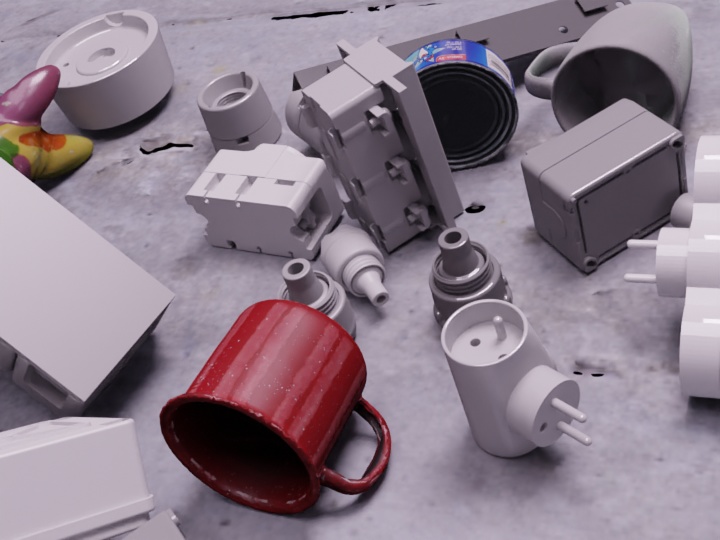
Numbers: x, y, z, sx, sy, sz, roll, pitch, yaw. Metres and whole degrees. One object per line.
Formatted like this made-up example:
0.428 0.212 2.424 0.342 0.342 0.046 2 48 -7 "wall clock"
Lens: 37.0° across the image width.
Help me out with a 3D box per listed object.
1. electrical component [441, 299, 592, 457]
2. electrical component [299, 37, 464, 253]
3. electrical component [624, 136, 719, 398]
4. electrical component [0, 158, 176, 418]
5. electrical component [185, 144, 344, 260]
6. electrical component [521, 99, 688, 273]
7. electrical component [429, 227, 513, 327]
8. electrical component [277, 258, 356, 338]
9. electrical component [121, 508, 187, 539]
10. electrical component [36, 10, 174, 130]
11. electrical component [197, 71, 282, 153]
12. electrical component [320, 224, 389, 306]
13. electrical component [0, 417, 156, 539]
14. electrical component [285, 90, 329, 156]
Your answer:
0.083 0.063 0.539 0.044 0.077 0.079 -42 46 -21 "electrical component"
0.014 -0.074 0.676 0.063 0.121 0.078 -33 43 -9 "electrical component"
0.175 -0.003 0.558 0.074 0.052 0.138 3 76 25 "electrical component"
-0.204 0.011 0.658 0.150 0.061 0.089 38 59 -3 "electrical component"
-0.063 -0.048 0.734 0.089 0.050 0.055 8 50 29 "electrical component"
0.151 -0.056 0.646 0.096 0.061 0.061 -30 43 -10 "electrical component"
0.060 0.003 0.621 0.048 0.062 0.048 -11 43 11 "electrical component"
-0.029 0.021 0.640 0.043 0.062 0.043 -11 43 11 "electrical component"
-0.093 0.167 0.514 0.061 0.061 0.096 -34 43 -13 "electrical component"
-0.209 -0.163 0.905 0.108 0.060 0.108 -12 43 11 "electrical component"
-0.093 -0.119 0.823 0.055 0.047 0.055 -12 43 11 "electrical component"
0.000 0.000 0.671 0.035 0.035 0.061 -28 45 -8 "electrical component"
-0.178 0.114 0.551 0.109 0.056 0.109 -12 1 -34 "electrical component"
-0.019 -0.110 0.778 0.055 0.055 0.047 -33 47 -13 "electrical component"
